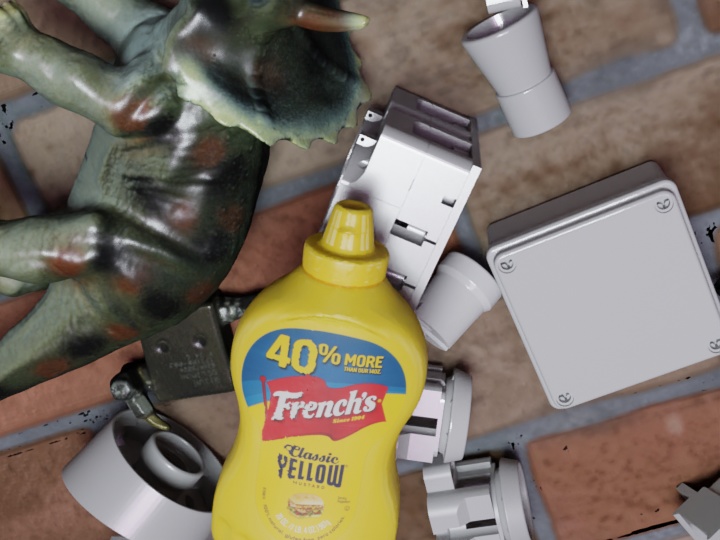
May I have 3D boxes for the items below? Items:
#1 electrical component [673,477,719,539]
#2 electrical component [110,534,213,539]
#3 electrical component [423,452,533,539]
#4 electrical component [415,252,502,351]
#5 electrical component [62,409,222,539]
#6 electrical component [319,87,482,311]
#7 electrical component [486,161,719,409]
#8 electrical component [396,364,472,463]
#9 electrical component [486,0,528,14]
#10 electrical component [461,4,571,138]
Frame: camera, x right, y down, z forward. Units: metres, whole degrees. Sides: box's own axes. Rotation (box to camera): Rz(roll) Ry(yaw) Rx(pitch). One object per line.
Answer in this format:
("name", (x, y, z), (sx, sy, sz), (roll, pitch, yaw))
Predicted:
("electrical component", (0.262, 0.178, 0.667), (0.063, 0.079, 0.121), (-43, 103, -4))
("electrical component", (-0.134, 0.248, 0.715), (0.062, 0.089, 0.150), (4, 111, 3))
("electrical component", (0.076, 0.150, 0.677), (0.057, 0.058, 0.078), (-11, 109, 12))
("electrical component", (0.053, 0.019, 0.628), (0.040, 0.040, 0.046), (45, 76, -12))
("electrical component", (-0.131, 0.135, 0.669), (0.099, 0.099, 0.064), (37, 103, -9))
("electrical component", (0.000, 0.000, 0.599), (0.060, 0.105, 0.186), (23, 111, -4))
("electrical component", (0.141, 0.009, 0.617), (0.109, 0.056, 0.108), (-22, 108, 12))
("electrical component", (0.037, 0.086, 0.655), (0.057, 0.058, 0.078), (7, 105, 3))
("electrical component", (0.087, -0.177, 0.550), (0.057, 0.058, 0.078), (-10, 110, 11))
("electrical component", (0.088, -0.106, 0.587), (0.044, 0.044, 0.065), (-24, 112, 13))
